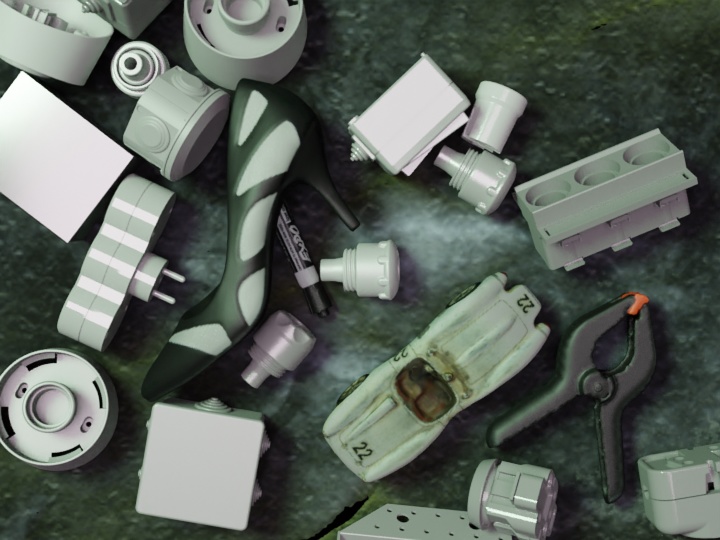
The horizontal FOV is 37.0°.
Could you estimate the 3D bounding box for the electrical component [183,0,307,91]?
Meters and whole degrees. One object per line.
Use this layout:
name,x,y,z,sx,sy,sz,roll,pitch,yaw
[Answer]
electrical component,-0.090,-0.197,0.841,0.099,0.064,0.099,1,80,-4

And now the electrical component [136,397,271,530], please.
electrical component,-0.125,0.151,0.857,0.100,0.048,0.099,10,93,-2

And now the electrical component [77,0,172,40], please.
electrical component,-0.177,-0.224,0.817,0.062,0.061,0.096,36,73,8

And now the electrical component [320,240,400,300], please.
electrical component,0.000,0.000,0.853,0.062,0.048,0.048,0,94,6

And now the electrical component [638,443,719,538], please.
electrical component,0.278,0.177,0.863,0.095,0.053,0.059,-10,94,0

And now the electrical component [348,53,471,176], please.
electrical component,0.035,-0.112,0.837,0.096,0.061,0.061,-43,93,2

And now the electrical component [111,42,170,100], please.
electrical component,-0.171,-0.155,0.830,0.043,0.062,0.043,0,93,-1

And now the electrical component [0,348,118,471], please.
electrical component,-0.244,0.111,0.857,0.099,0.064,0.099,1,81,-7

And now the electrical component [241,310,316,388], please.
electrical component,-0.068,0.065,0.856,0.043,0.043,0.062,41,94,-3

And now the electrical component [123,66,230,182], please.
electrical component,-0.139,-0.112,0.826,0.051,0.080,0.080,34,92,2

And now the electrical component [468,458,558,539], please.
electrical component,0.121,0.182,0.852,0.057,0.078,0.058,9,64,24

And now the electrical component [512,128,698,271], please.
electrical component,0.191,-0.053,0.839,0.121,0.078,0.063,-22,123,1

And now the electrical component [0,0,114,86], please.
electrical component,-0.241,-0.182,0.813,0.099,0.099,0.064,25,99,-2

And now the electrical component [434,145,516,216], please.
electrical component,0.089,-0.076,0.849,0.062,0.048,0.048,30,93,3

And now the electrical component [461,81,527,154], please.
electrical component,0.105,-0.120,0.847,0.040,0.040,0.046,24,90,-2

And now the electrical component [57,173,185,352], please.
electrical component,-0.175,0.001,0.845,0.074,0.052,0.138,25,93,-2
